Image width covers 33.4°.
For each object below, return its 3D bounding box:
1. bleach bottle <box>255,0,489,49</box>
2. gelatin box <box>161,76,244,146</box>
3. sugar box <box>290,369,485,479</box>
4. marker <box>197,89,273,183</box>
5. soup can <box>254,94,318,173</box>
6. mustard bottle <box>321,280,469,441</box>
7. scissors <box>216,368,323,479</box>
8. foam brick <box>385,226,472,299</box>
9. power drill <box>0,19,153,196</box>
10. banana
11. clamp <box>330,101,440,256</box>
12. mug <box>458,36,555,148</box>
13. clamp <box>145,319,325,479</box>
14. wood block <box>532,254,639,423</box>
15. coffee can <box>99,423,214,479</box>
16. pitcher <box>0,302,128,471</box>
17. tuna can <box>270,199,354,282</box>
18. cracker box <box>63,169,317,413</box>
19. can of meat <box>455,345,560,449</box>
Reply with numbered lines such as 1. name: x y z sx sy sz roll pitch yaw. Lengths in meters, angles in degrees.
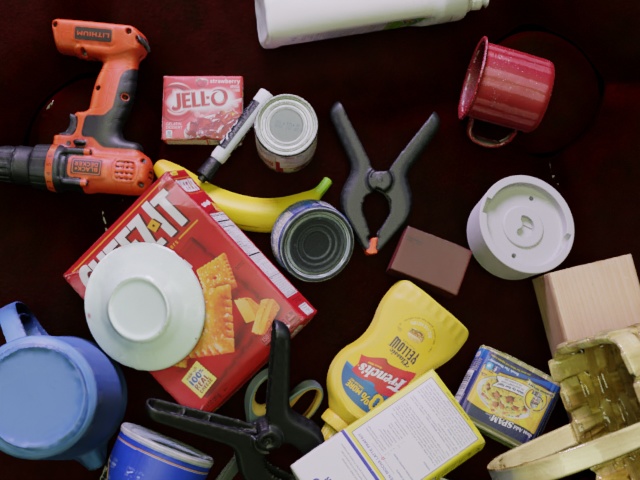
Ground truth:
1. bleach bottle: 0.059 -0.257 1.172 0.250 0.102 0.068 -7 97 -8
2. gelatin box: -0.129 -0.143 1.180 0.089 0.030 0.073 1 83 -1
3. sugar box: 0.068 0.217 1.066 0.176 0.048 0.093 -33 68 -9
4. marker: -0.092 -0.111 1.152 0.020 0.020 0.121 36 82 4
5. soup can: -0.036 -0.113 1.142 0.068 0.102 0.068 0 84 -1
6. mustard bottle: 0.064 0.142 1.132 0.096 0.058 0.191 40 85 -4
7. scissors: -0.084 0.209 1.122 0.201 0.016 0.096 -39 125 -5
8. foam brick: 0.117 0.024 1.151 0.078 0.051 0.053 23 82 2
9. power drill: -0.266 -0.143 1.168 0.184 0.057 0.187 5 85 4
10. banana: -0.088 -0.044 1.168 0.197 0.037 0.069 7 60 -1
11. clamp: 0.074 -0.070 1.169 0.120 0.039 0.171 -3 88 5
12. mug: 0.200 -0.154 1.162 0.081 0.093 0.117 15 114 -4
13. clamp: -0.050 0.188 1.085 0.164 0.036 0.210 -38 111 9
14. wood block: 0.299 0.127 1.120 0.091 0.090 0.206 -14 84 -2
15. coffee can: -0.183 0.272 1.091 0.103 0.103 0.140 23 84 2
16. pitcher: -0.266 0.143 1.036 0.149 0.243 0.145 19 79 -4
17. tuna can: -0.008 0.001 1.143 0.086 0.034 0.086 -5 106 -17
18. cracker box: -0.136 0.058 1.118 0.164 0.072 0.214 -44 86 10
19. can of meat: 0.196 0.170 1.131 0.102 0.057 0.084 27 82 3
